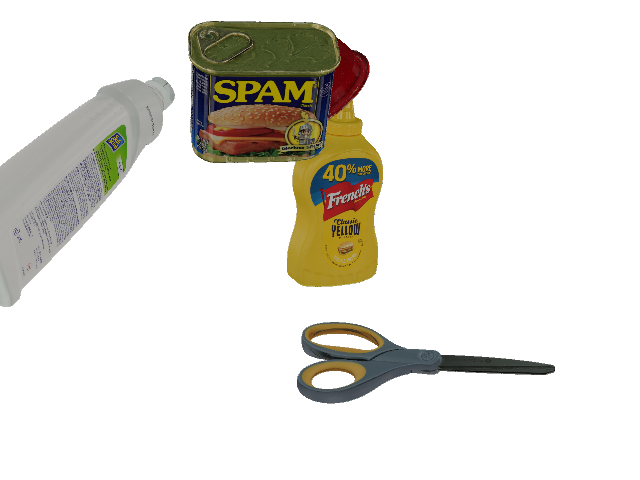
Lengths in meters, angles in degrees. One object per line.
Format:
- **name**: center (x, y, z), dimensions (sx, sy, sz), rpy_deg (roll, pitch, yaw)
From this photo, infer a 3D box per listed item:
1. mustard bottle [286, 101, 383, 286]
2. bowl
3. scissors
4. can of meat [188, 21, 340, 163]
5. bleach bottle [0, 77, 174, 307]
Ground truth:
- **mustard bottle**: center (0.017, -0.051, 1.096), dimensions (0.096, 0.192, 0.058), rpy_deg (-5, 20, -25)
- **bowl**: center (-0.041, -0.145, 0.939), dimensions (0.162, 0.055, 0.162), rpy_deg (-21, 31, 13)
- **scissors**: center (0.069, 0.104, 0.823), dimensions (0.202, 0.016, 0.096), rpy_deg (11, 38, 25)
- **can of meat**: center (-0.042, -0.102, 0.746), dimensions (0.102, 0.057, 0.084), rpy_deg (-1, -44, -9)
- **bleach bottle**: center (-0.217, -0.060, 0.946), dimensions (0.068, 0.102, 0.250), rpy_deg (28, 54, 20)
